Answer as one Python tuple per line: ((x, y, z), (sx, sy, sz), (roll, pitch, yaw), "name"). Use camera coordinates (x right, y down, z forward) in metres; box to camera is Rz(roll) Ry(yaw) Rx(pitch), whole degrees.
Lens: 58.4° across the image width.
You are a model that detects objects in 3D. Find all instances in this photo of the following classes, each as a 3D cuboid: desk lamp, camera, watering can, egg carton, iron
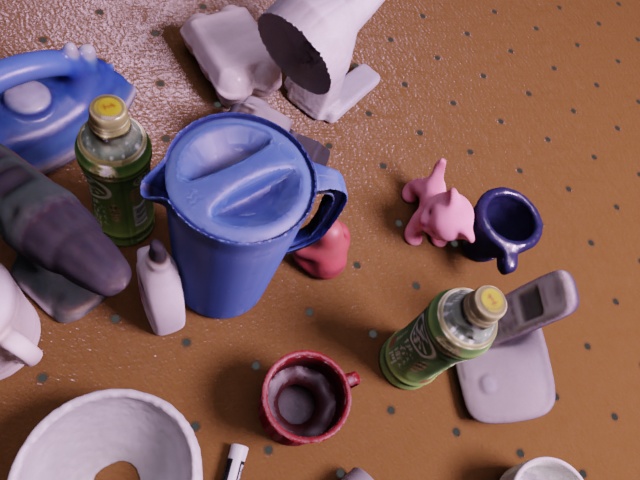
((0.012, -0.258, 0.757), (0.118, 0.213, 0.203), (40, 61, 7), "desk lamp")
((-0.062, -0.104, 0.726), (0.137, 0.100, 0.143), (21, 61, -4), "camera")
((-0.335, 0.058, 0.520), (0.173, 0.194, 0.101), (13, 62, -8), "watering can")
((-0.122, -0.260, 0.805), (0.107, 0.069, 0.150), (-26, 73, -24), "egg carton")
((-0.331, -0.167, 0.662), (0.259, 0.141, 0.118), (-36, 78, -27), "iron")

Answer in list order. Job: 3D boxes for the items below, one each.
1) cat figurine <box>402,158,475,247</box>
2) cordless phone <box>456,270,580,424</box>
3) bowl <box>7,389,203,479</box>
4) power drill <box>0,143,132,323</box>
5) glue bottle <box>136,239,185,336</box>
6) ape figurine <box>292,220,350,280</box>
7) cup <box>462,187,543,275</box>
((0.159, -0.045, 0.745), (0.067, 0.117, 0.128), (4, 63, -12), "cat figurine")
((0.229, 0.122, 0.643), (0.094, 0.185, 0.147), (-1, 65, -15), "cordless phone")
((-0.197, 0.230, 0.540), (0.167, 0.074, 0.167), (6, 63, -12), "bowl")
((-0.264, 0.003, 0.558), (0.229, 0.208, 0.076), (39, 61, 7), "power drill")
((-0.165, 0.039, 0.586), (0.037, 0.173, 0.078), (-21, 71, -23), "glue bottle")
((0.006, 0.002, 0.696), (0.078, 0.092, 0.076), (-9, 67, -19), "ape figurine")
((0.230, 0.003, 0.754), (0.092, 0.095, 0.118), (11, 62, -9), "cup")
